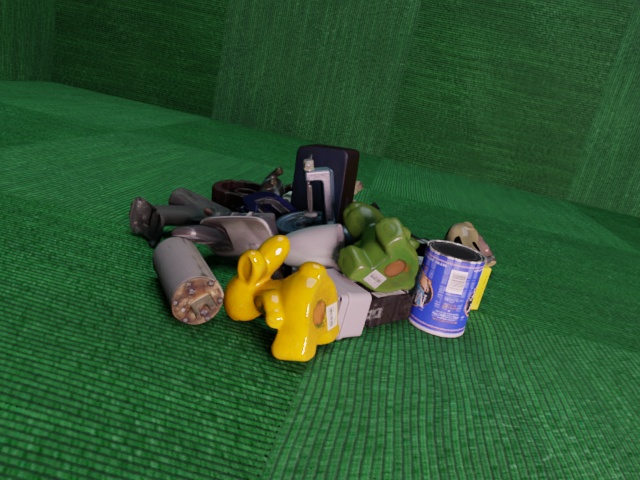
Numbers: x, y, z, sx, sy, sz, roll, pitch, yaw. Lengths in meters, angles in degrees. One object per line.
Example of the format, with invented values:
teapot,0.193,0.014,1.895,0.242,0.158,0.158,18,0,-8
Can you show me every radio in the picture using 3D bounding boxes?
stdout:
radio,0.005,-0.102,1.234,0.131,0.229,0.073,15,16,24

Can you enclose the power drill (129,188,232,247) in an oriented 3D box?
power drill,-0.263,-0.040,1.095,0.232,0.085,0.207,32,29,30

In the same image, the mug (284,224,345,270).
mug,-0.012,0.008,0.955,0.107,0.080,0.109,-2,25,11

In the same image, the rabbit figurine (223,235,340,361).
rabbit figurine,-0.071,0.082,0.762,0.173,0.162,0.122,4,23,33

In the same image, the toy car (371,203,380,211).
toy car,0.107,-0.011,1.212,0.103,0.109,0.161,-22,-12,7

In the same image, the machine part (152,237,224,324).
machine part,-0.208,0.058,0.828,0.079,0.079,0.243,3,20,-29

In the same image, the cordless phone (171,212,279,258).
cordless phone,-0.163,-0.013,0.957,0.147,0.088,0.184,1,-3,19

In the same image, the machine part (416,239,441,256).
machine part,0.179,0.031,1.041,0.139,0.084,0.039,-5,50,-27

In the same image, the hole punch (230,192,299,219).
hole punch,-0.107,-0.051,1.146,0.142,0.092,0.116,37,-1,-42

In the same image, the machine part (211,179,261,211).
machine part,-0.197,-0.111,1.412,0.179,0.056,0.179,10,18,-3

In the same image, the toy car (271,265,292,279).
toy car,-0.087,0.068,0.923,0.089,0.053,0.202,7,18,-7

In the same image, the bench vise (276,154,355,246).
bench vise,0.007,-0.045,1.064,0.224,0.240,0.129,-6,24,-5

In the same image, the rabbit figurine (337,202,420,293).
rabbit figurine,0.104,-0.002,0.916,0.159,0.121,0.170,27,26,-37

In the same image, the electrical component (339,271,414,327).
electrical component,0.078,0.096,0.937,0.115,0.058,0.134,0,20,-40

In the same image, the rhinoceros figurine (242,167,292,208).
rhinoceros figurine,-0.132,-0.097,1.273,0.112,0.073,0.190,-21,26,29

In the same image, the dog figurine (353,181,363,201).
dog figurine,0.035,-0.059,1.361,0.172,0.121,0.190,-16,25,25

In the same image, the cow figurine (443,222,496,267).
cow figurine,0.317,0.037,1.161,0.085,0.127,0.195,9,43,-1

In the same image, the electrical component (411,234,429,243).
electrical component,0.241,0.023,1.298,0.119,0.047,0.075,26,21,39
